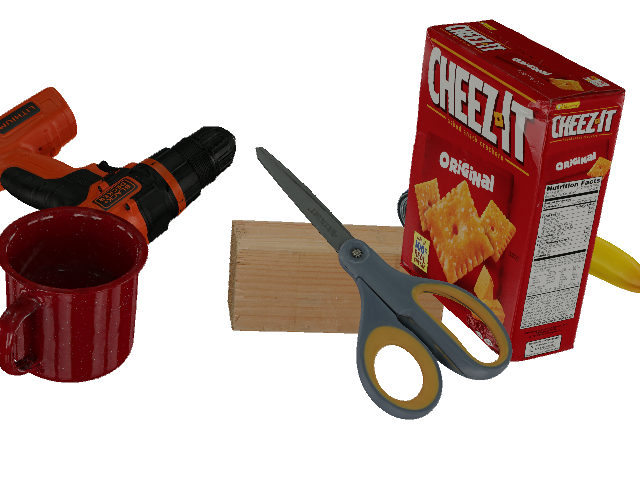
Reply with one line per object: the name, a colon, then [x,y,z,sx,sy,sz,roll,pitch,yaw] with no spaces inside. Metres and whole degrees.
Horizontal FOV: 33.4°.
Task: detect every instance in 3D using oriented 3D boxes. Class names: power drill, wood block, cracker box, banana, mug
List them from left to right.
mug: [-0.164,0.043,0.678,0.093,0.081,0.117,20,36,14]
power drill: [-0.187,-0.063,0.884,0.188,0.057,0.184,29,54,34]
wood block: [0.014,0.037,1.064,0.206,0.091,0.090,3,17,-8]
cracker box: [0.135,-0.040,0.814,0.072,0.214,0.164,-11,32,-24]
banana: [0.227,0.012,1.041,0.198,0.037,0.069,10,47,24]

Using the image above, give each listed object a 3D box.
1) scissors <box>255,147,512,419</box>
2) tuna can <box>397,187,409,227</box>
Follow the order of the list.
scissors: [0.015,0.027,0.621,0.202,0.096,0.016,33,-26,15]
tuna can: [0.130,-0.030,1.225,0.086,0.086,0.033,0,34,50]
